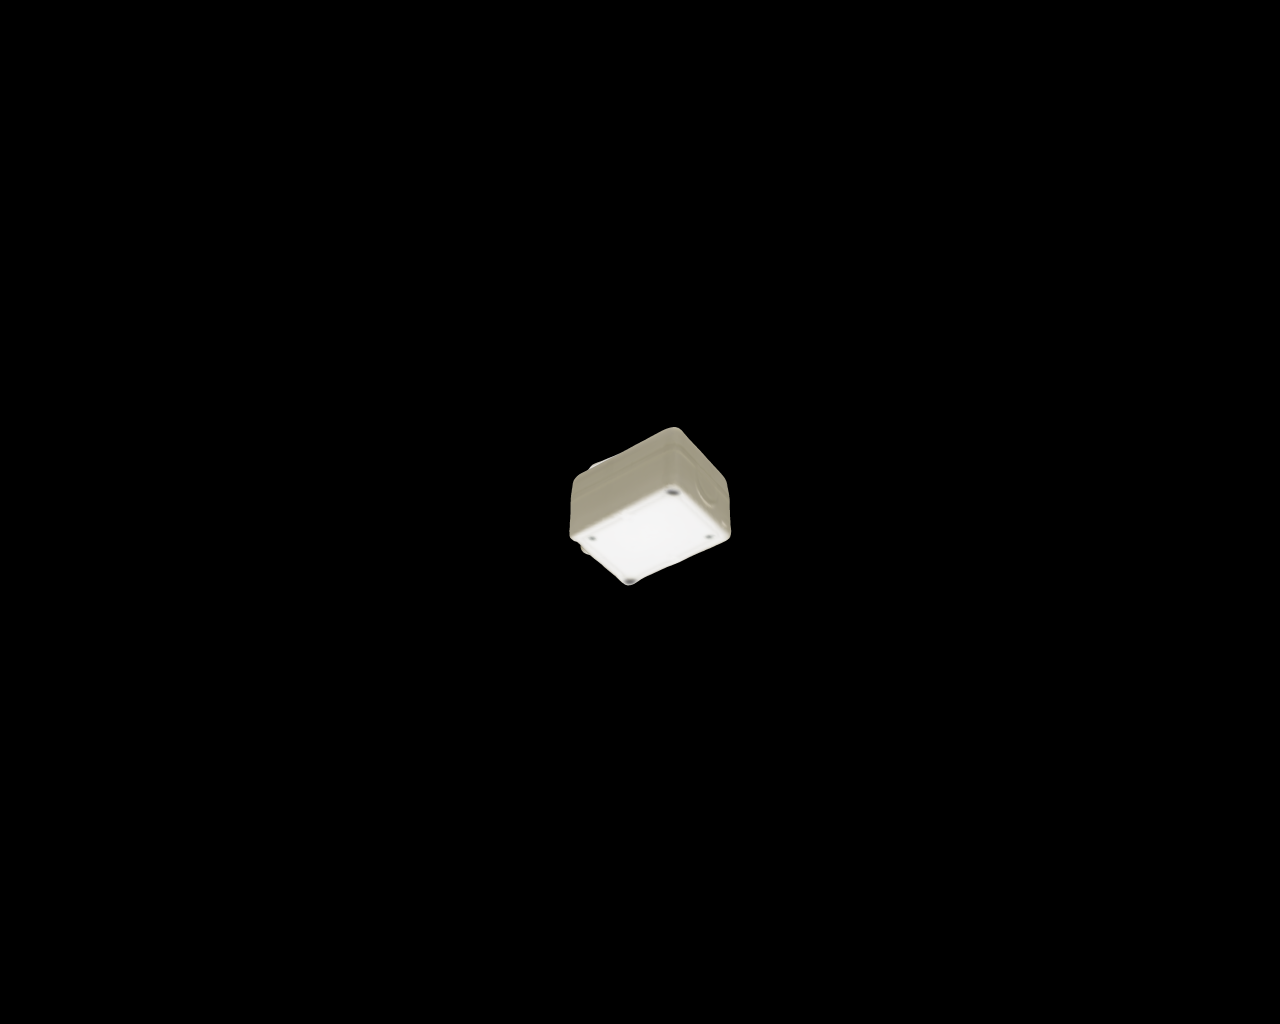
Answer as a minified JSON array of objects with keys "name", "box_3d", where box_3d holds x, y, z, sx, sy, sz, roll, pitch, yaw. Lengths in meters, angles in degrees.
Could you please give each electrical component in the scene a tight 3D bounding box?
[{"name":"electrical component","box_3d":[0.001,-0.003,0.650,0.096,0.061,0.061,-26,-49,25]}]
